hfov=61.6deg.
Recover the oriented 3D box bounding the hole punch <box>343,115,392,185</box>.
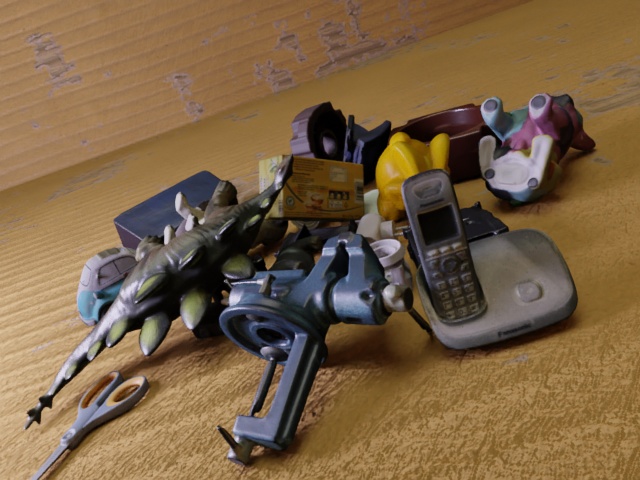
[{"bbox_3d":[0.089,-0.173,1.061,0.092,0.142,0.116,10,44,3],"label":"hole punch"}]

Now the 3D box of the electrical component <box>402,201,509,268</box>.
[{"bbox_3d":[0.173,0.010,0.670,0.115,0.058,0.134,-20,22,3],"label":"electrical component"}]

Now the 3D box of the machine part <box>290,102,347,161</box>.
[{"bbox_3d":[0.007,-0.197,1.122,0.056,0.179,0.179,-6,27,35],"label":"machine part"}]

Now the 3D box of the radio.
[{"bbox_3d":[-0.282,-0.046,1.089,0.131,0.073,0.229,30,52,34],"label":"radio"}]

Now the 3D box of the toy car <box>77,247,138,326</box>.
[{"bbox_3d":[-0.337,0.065,0.896,0.162,0.102,0.109,-32,27,-22],"label":"toy car"}]

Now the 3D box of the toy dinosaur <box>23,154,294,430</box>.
[{"bbox_3d":[-0.199,0.054,0.714,0.471,0.105,0.199,-45,20,-1],"label":"toy dinosaur"}]

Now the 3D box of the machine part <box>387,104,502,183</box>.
[{"bbox_3d":[0.233,-0.175,0.994,0.202,0.087,0.201,-11,25,16],"label":"machine part"}]

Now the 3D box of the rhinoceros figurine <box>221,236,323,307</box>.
[{"bbox_3d":[-0.058,0.061,0.719,0.112,0.073,0.190,-3,28,31],"label":"rhinoceros figurine"}]

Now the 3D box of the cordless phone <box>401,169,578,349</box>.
[{"bbox_3d":[0.160,0.005,0.530,0.147,0.184,0.089,-18,19,5],"label":"cordless phone"}]

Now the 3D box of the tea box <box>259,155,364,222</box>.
[{"bbox_3d":[-0.011,-0.079,0.868,0.169,0.098,0.068,2,-4,-38],"label":"tea box"}]

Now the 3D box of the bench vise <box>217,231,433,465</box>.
[{"bbox_3d":[-0.019,0.108,0.543,0.224,0.128,0.240,3,52,25],"label":"bench vise"}]

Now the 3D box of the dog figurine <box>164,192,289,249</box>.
[{"bbox_3d":[-0.155,0.012,0.912,0.190,0.172,0.121,7,39,-34],"label":"dog figurine"}]

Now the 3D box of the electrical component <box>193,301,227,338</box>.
[{"bbox_3d":[-0.149,0.111,0.746,0.094,0.021,0.063,-10,26,19],"label":"electrical component"}]

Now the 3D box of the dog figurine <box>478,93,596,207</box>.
[{"bbox_3d":[0.342,-0.139,0.821,0.109,0.191,0.219,0,-4,45],"label":"dog figurine"}]

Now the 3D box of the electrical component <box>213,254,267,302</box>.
[{"bbox_3d":[-0.116,0.061,0.809,0.102,0.045,0.078,-36,56,-27],"label":"electrical component"}]

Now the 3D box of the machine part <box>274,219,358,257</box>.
[{"bbox_3d":[-0.002,-0.003,0.861,0.139,0.039,0.084,-10,20,24],"label":"machine part"}]

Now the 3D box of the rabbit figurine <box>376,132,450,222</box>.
[{"bbox_3d":[0.158,-0.081,0.799,0.122,0.162,0.173,-9,40,-5],"label":"rabbit figurine"}]
